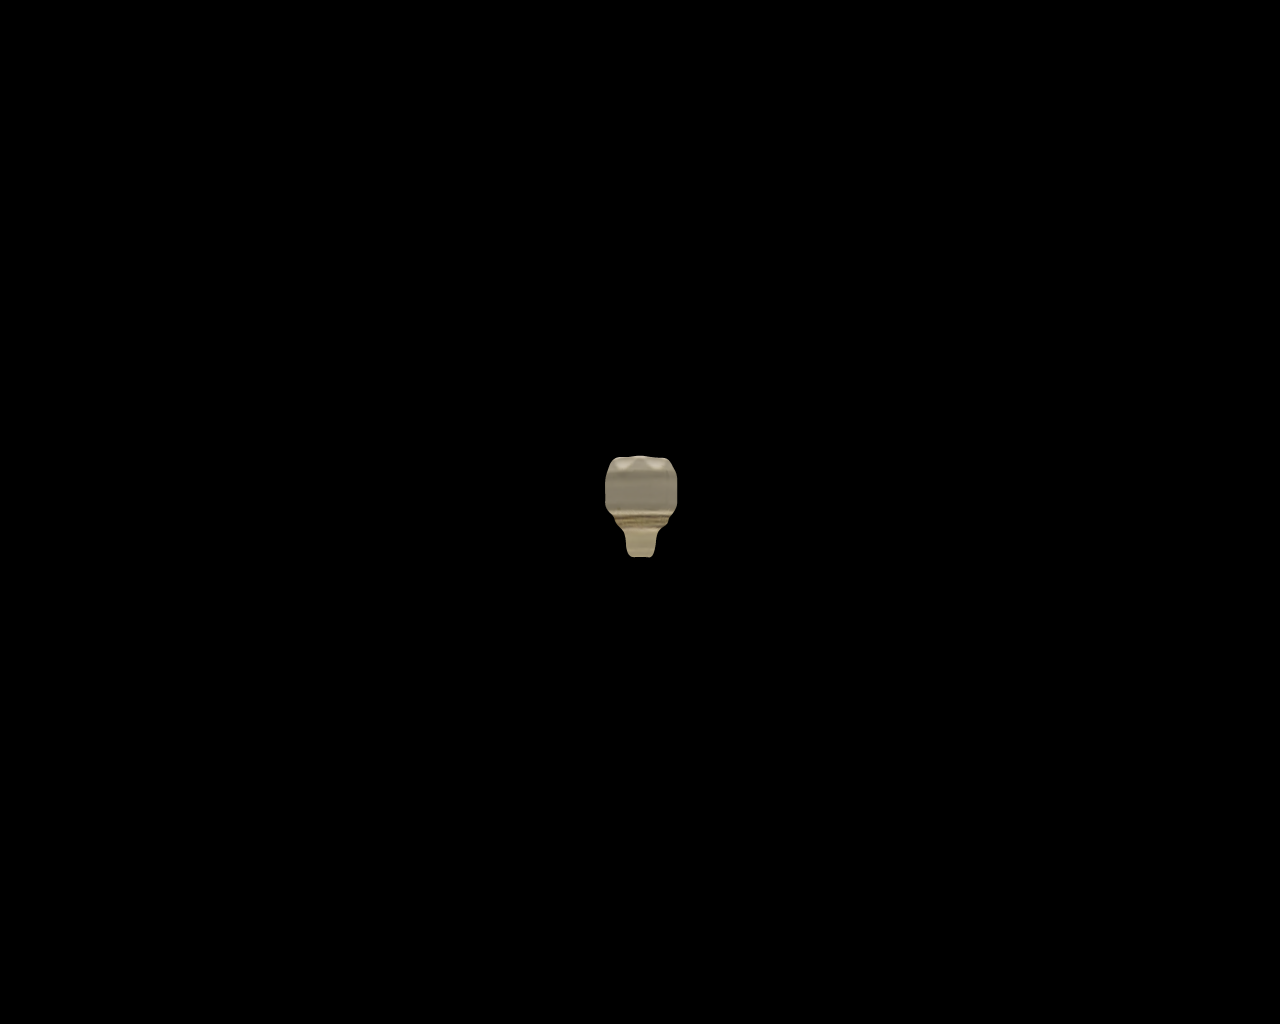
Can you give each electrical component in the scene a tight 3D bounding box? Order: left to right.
[{"bbox_3d":[0.001,-0.003,0.650,0.043,0.062,0.043,0,-2,0],"label":"electrical component"}]
